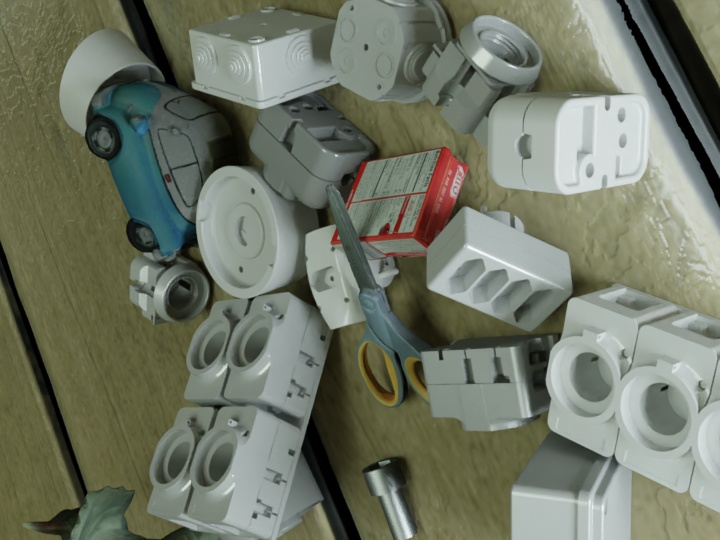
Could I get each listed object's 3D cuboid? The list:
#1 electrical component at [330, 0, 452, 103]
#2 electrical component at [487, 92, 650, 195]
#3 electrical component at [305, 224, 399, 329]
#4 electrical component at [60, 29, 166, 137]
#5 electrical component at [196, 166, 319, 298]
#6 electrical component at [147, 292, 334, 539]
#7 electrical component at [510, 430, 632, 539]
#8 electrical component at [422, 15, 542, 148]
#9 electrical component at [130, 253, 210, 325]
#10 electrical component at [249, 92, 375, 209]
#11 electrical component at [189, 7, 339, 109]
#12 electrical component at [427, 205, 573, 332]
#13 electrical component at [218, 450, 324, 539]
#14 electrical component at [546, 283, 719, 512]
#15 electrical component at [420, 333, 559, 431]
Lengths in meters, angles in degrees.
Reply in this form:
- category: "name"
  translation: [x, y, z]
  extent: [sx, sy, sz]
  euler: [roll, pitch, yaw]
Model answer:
- category: "electrical component"
  translation: [0.022, -0.158, 0.761]
  extent: [0.080, 0.051, 0.080]
  euler: [13, 108, 44]
- category: "electrical component"
  translation: [0.121, -0.078, 0.641]
  extent: [0.059, 0.095, 0.053]
  euler: [12, 107, 45]
- category: "electrical component"
  translation: [0.000, 0.000, 0.825]
  extent: [0.079, 0.043, 0.077]
  euler: [-19, 85, 47]
- category: "electrical component"
  translation: [-0.230, -0.165, 0.994]
  extent: [0.064, 0.099, 0.099]
  euler: [40, 125, 26]
- category: "electrical component"
  translation: [-0.079, -0.034, 0.888]
  extent: [0.108, 0.060, 0.108]
  euler: [13, 108, 44]
- category: "electrical component"
  translation: [-0.099, 0.115, 0.870]
  extent: [0.105, 0.060, 0.186]
  euler: [-8, 59, 45]
- category: "electrical component"
  translation: [0.132, 0.168, 0.670]
  extent: [0.056, 0.109, 0.108]
  euler: [3, 102, 23]
- category: "electrical component"
  translation: [0.082, -0.127, 0.700]
  extent: [0.078, 0.058, 0.057]
  euler: [55, 136, 22]
- category: "electrical component"
  translation: [-0.177, 0.016, 1.006]
  extent: [0.057, 0.058, 0.078]
  euler: [24, 116, 44]
- category: "electrical component"
  translation: [-0.040, -0.093, 0.838]
  extent: [0.095, 0.054, 0.059]
  euler: [45, 128, 30]
- category: "electrical component"
  translation: [-0.072, -0.166, 0.825]
  extent: [0.100, 0.100, 0.048]
  euler: [23, 128, 41]
- category: "electrical component"
  translation: [0.091, -0.013, 0.711]
  extent: [0.047, 0.083, 0.075]
  euler: [-51, 25, 40]
- category: "electrical component"
  translation: [-0.082, 0.197, 0.920]
  extent: [0.064, 0.099, 0.099]
  euler: [57, 134, 12]
- category: "electrical component"
  translation: [0.189, 0.076, 0.629]
  extent: [0.150, 0.062, 0.089]
  euler: [23, 115, 41]
- category: "electrical component"
  translation: [0.092, 0.077, 0.739]
  extent: [0.089, 0.050, 0.055]
  euler: [-8, 93, 47]
